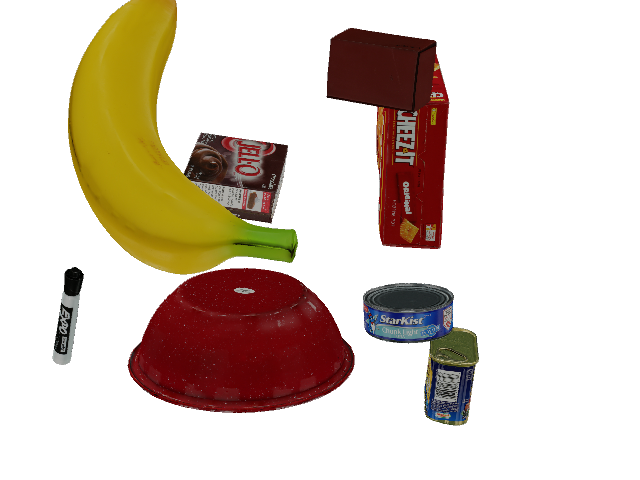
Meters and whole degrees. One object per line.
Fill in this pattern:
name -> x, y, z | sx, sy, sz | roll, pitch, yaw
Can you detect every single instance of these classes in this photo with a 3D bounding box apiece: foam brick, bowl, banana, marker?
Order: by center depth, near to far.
banana -> -0.073, -0.047, 0.453 | 0.069, 0.037, 0.198 | -8, 45, -20
bowl -> -0.055, 0.060, 0.754 | 0.162, 0.055, 0.162 | 1, 19, 0
foam brick -> 0.050, -0.141, 0.878 | 0.078, 0.051, 0.052 | 13, 24, 19
marker -> -0.255, 0.076, 1.080 | 0.020, 0.121, 0.020 | 12, 35, -8

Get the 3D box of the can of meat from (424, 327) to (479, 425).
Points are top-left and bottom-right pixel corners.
can of meat -> 0.155, 0.162, 1.280 | 0.057, 0.084, 0.102 | 7, 19, 3

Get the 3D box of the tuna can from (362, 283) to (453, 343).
tuna can -> 0.083, 0.068, 1.008 | 0.086, 0.034, 0.086 | -2, 14, 0

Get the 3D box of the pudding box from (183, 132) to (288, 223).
pudding box -> -0.082, -0.062, 1.035 | 0.090, 0.039, 0.113 | 7, 31, 1

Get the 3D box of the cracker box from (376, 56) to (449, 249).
cracker box -> 0.099, -0.108, 1.188 | 0.072, 0.164, 0.213 | 1, 24, 2
